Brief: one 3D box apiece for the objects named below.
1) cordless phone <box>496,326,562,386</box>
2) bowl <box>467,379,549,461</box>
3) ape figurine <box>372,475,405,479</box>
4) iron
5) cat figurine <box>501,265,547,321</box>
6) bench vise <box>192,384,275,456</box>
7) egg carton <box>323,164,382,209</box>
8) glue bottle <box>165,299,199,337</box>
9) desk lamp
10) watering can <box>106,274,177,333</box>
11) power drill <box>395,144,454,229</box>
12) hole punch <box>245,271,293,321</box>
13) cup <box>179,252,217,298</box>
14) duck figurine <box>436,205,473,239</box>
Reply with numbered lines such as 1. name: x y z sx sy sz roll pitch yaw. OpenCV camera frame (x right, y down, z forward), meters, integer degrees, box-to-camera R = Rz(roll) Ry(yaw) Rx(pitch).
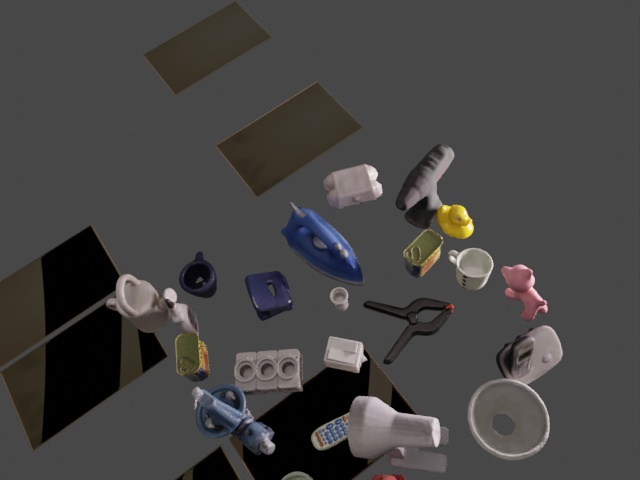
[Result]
1. cordless phone: 0.458 0.236 1.231 0.148 0.185 0.094 -33 63 -9
2. bowl: 0.396 0.388 1.224 0.167 0.075 0.167 -3 62 7
3. ape figurine: 0.143 0.512 1.185 0.077 0.092 0.076 26 69 20
4. iron: 0.013 0.005 1.440 0.257 0.142 0.119 39 74 24
5. cat figurine: 0.478 0.112 1.332 0.067 0.118 0.127 -31 63 -8
6. bench vise: -0.185 0.374 1.231 0.207 0.220 0.121 13 65 15
7. egg carton: 0.088 -0.142 1.547 0.150 0.069 0.107 -15 62 0
8. glue bottle: -0.337 0.180 1.381 0.037 0.173 0.078 -19 61 -2
9. desk lamp: 0.165 0.399 1.172 0.203 0.214 0.118 4 63 10
10. watering can: -0.438 0.147 1.401 0.173 0.194 0.100 -24 62 -5
11. power drill: 0.259 -0.120 1.432 0.075 0.209 0.230 27 69 20
12. hole punch: -0.126 0.130 1.424 0.101 0.091 0.108 -22 62 -3
13. cup: -0.301 0.098 1.463 0.091 0.095 0.117 -6 62 5
14. duck figurine: 0.344 -0.060 1.458 0.077 0.086 0.104 -42 65 -14
